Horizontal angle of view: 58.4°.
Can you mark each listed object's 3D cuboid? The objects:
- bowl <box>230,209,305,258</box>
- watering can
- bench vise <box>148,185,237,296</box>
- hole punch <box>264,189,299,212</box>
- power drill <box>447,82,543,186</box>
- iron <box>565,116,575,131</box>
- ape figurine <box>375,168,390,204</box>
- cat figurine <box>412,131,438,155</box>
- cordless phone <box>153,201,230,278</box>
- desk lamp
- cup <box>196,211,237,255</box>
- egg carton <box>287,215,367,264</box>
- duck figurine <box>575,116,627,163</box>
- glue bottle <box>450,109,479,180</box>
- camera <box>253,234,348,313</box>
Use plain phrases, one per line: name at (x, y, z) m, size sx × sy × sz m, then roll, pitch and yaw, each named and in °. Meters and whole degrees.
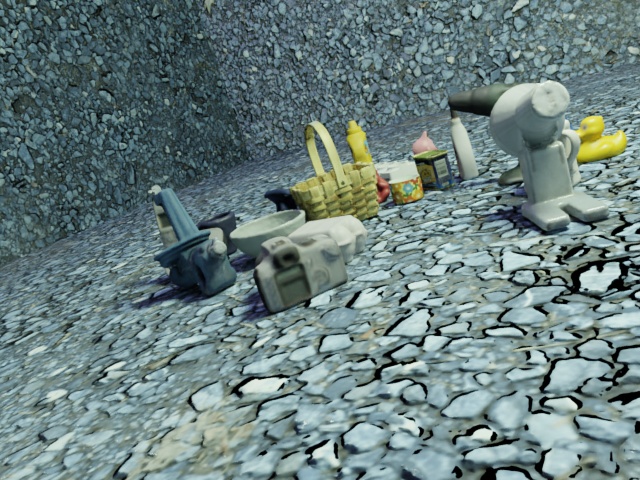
bowl at (-0.101, -0.004, 1.209) m, size 0.167 × 0.075 × 0.167 m, roll -16°, pitch 14°, yaw 5°
watering can at (0.406, -0.190, 1.063) m, size 0.101 × 0.194 × 0.172 m, roll -29°, pitch 18°, yaw -37°
bench vise at (-0.245, -0.009, 1.106) m, size 0.206 × 0.220 × 0.122 m, roll -8°, pitch 17°, yaw 32°
hole punch at (-0.083, -0.106, 1.549) m, size 0.108 × 0.091 × 0.101 m, roll -3°, pitch 20°, yaw 45°
power drill at (0.393, -0.225, 1.180) m, size 0.228 × 0.208 × 0.076 m, roll -9°, pitch 16°, yaw 30°
iron at (0.517, -0.256, 1.288) m, size 0.118 × 0.141 × 0.259 m, roll -12°, pitch 15°, yaw 20°
ape figurine at (0.129, -0.133, 1.392) m, size 0.077 × 0.092 × 0.076 m, roll -11°, pitch 16°, yaw 26°
cat figurine at (0.282, -0.227, 1.513) m, size 0.067 × 0.118 × 0.128 m, roll -16°, pitch 14°, yaw 7°
cordless phone at (-0.287, -0.015, 1.249) m, size 0.147 × 0.185 × 0.094 m, roll -13°, pitch 15°, yaw 16°
desk lamp at (0.357, -0.145, 0.907) m, size 0.118 × 0.214 × 0.203 m, roll -16°, pitch 14°, yaw 6°
cup at (-0.243, -0.006, 1.350) m, size 0.118 × 0.095 × 0.091 m, roll -24°, pitch 15°, yaw -23°
egg carton at (0.010, 0.004, 1.057) m, size 0.150 × 0.069 × 0.107 m, roll -9°, pitch 17°, yaw 32°
duck figurine at (0.569, -0.213, 1.175) m, size 0.104 × 0.086 × 0.078 m, roll -12°, pitch 15°, yaw 21°
glue bottle at (0.331, -0.230, 1.351) m, size 0.037 × 0.173 × 0.078 m, roll -17°, pitch 14°, yaw 4°
camera at (-0.049, 0.037, 0.935) m, size 0.143 × 0.101 × 0.136 m, roll -22°, pitch 15°, yaw -18°
